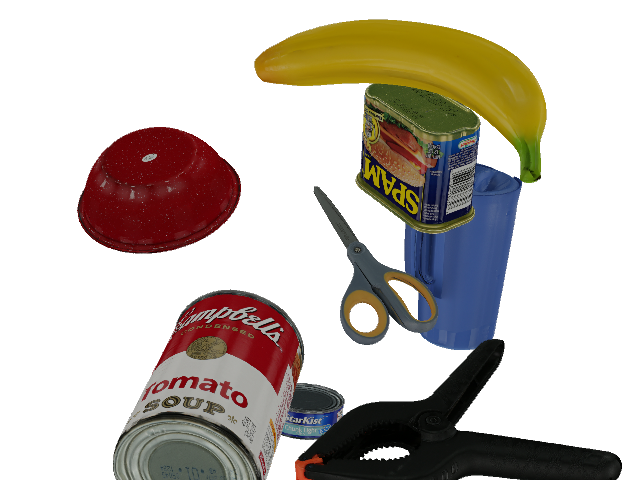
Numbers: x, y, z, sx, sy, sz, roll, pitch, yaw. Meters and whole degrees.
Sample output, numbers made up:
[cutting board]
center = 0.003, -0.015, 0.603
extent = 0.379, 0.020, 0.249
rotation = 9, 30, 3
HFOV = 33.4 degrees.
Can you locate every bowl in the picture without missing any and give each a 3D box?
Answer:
[bowl]
center = -0.160, -0.061, 1.027
extent = 0.162, 0.055, 0.162
rotation = -4, 43, 3

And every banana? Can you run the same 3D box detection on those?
[banana]
center = 0.052, -0.095, 0.610
extent = 0.198, 0.069, 0.037
rotation = 24, -29, 32

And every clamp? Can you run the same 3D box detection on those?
[clamp]
center = 0.079, 0.133, 0.750
extent = 0.209, 0.036, 0.165
rotation = -9, 29, -12

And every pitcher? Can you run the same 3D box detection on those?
[pitcher]
center = 0.186, 0.024, 1.451
extent = 0.149, 0.243, 0.145
rotation = 4, 22, 4

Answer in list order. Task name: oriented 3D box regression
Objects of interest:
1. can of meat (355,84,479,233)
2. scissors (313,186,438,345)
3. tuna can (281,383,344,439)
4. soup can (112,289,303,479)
[can of meat]
center = 0.074, -0.068, 0.809
extent = 0.057, 0.084, 0.102
rotation = -20, 41, -28
[scissors]
center = 0.025, 0.026, 0.998
extent = 0.096, 0.016, 0.202
rotation = -33, 55, -24
[tuna can]
center = -0.018, 0.183, 1.149
extent = 0.086, 0.034, 0.086
rotation = 5, 12, -1
[soup can]
center = -0.050, 0.078, 0.500
extent = 0.068, 0.068, 0.102
rotation = 0, 29, 11
